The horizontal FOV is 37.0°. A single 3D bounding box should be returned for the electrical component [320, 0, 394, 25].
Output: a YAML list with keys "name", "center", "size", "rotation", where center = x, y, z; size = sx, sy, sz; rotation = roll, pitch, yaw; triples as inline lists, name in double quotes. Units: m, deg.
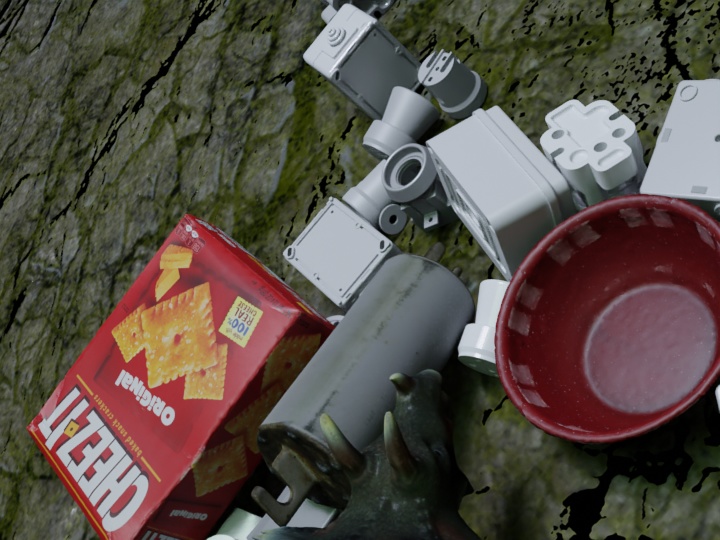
- name: "electrical component"
  center: [-0.008, -0.264, 1.009]
  size: [0.078, 0.058, 0.057]
  rotation: [-45, 45, 10]

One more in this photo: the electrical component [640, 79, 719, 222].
- name: "electrical component"
  center: [0.232, -0.071, 0.667]
  size: [0.100, 0.048, 0.099]
  rotation: [10, 73, 46]

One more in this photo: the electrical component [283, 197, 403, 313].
- name: "electrical component"
  center: [0.000, 0.000, 0.828]
  size: [0.061, 0.061, 0.096]
  rotation: [-50, 49, 0]

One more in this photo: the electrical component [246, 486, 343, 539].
- name: "electrical component"
  center: [-0.025, 0.175, 0.729]
  size: [0.096, 0.062, 0.061]
  rotation: [-55, 42, -1]

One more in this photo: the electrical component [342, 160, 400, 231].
- name: "electrical component"
  center: [0.015, -0.061, 0.866]
  size: [0.046, 0.040, 0.040]
  rotation: [-48, 42, -1]

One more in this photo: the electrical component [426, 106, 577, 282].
- name: "electrical component"
  center: [0.101, -0.052, 0.747]
  size: [0.057, 0.078, 0.113]
  rotation: [-29, 44, -2]

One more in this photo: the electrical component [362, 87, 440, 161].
- name: "electrical component"
  center: [0.033, -0.115, 0.881]
  size: [0.045, 0.045, 0.055]
  rotation: [26, 83, 48]

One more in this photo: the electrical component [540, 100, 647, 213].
- name: "electrical component"
  center: [0.159, -0.071, 0.719]
  size: [0.058, 0.057, 0.078]
  rotation: [-32, 41, 1]

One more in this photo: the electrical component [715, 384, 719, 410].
- name: "electrical component"
  center: [0.241, 0.093, 0.551]
  size: [0.100, 0.048, 0.099]
  rotation: [-24, 50, 29]

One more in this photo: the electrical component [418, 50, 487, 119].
- name: "electrical component"
  center: [0.074, -0.150, 0.866]
  size: [0.040, 0.046, 0.040]
  rotation: [-23, 50, 30]

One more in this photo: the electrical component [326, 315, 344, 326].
- name: "electrical component"
  center: [-0.010, 0.068, 0.796]
  size: [0.055, 0.047, 0.055]
  rotation: [-23, 50, 30]

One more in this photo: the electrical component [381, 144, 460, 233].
- name: "electrical component"
  center: [0.049, -0.065, 0.825]
  size: [0.048, 0.055, 0.066]
  rotation: [-21, 51, 31]

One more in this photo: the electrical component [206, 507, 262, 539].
- name: "electrical component"
  center: [-0.091, 0.208, 0.756]
  size: [0.043, 0.079, 0.077]
  rotation: [17, 74, 25]

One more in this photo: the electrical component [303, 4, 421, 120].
- name: "electrical component"
  center: [-0.001, -0.179, 0.915]
  size: [0.061, 0.096, 0.061]
  rotation: [-50, 42, 4]

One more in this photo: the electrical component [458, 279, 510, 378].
- name: "electrical component"
  center: [0.094, 0.040, 0.723]
  size: [0.045, 0.045, 0.055]
  rotation: [6, 68, 44]
